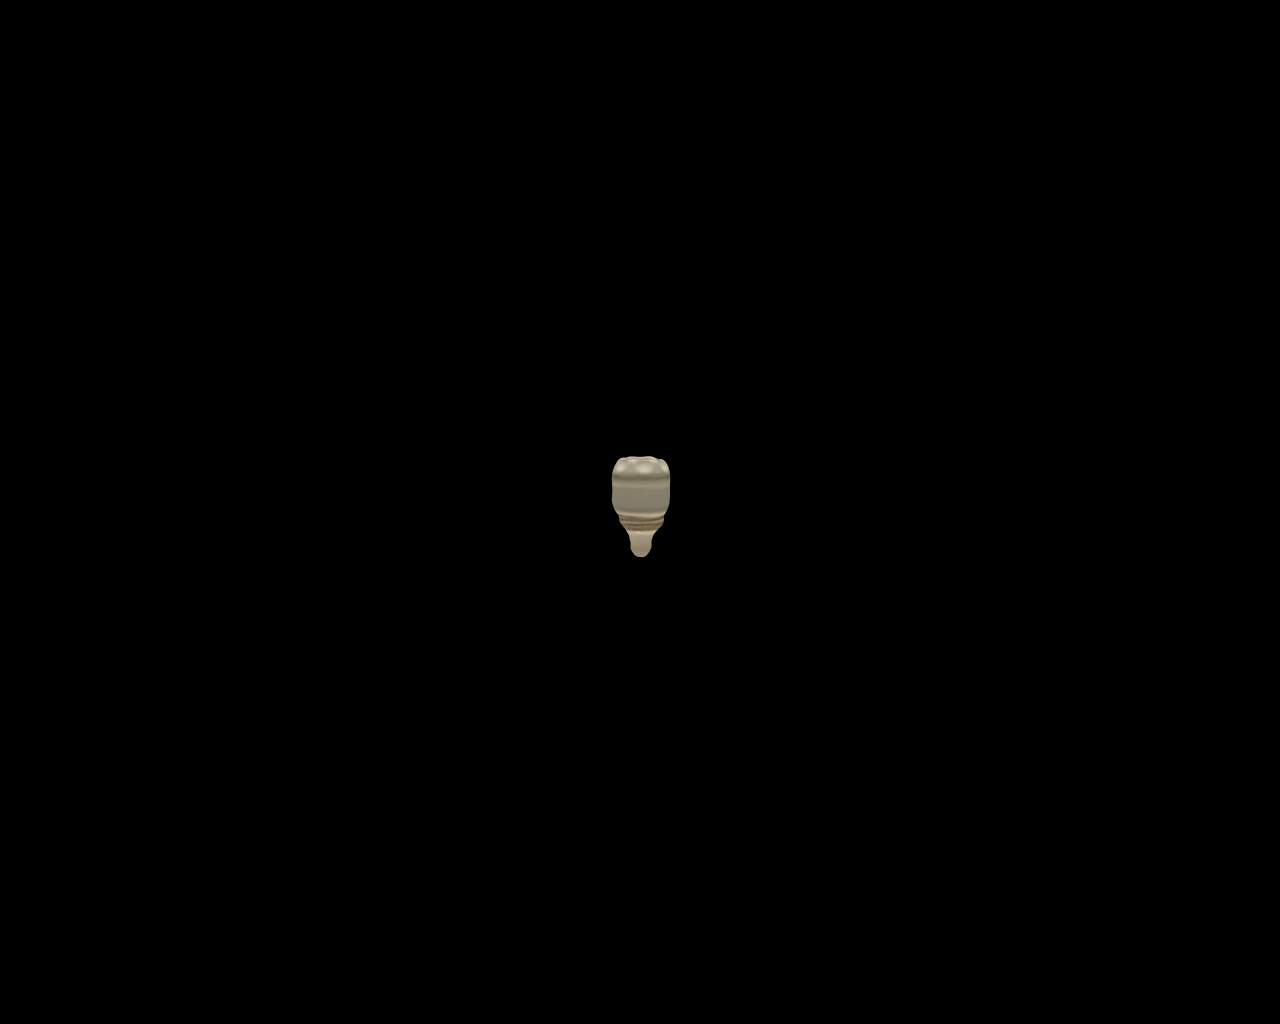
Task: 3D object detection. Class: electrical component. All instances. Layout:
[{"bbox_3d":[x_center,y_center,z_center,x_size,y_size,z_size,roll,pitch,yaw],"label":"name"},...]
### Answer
[{"bbox_3d":[0.001,-0.003,0.650,0.035,0.061,0.035,0,7,0],"label":"electrical component"}]
